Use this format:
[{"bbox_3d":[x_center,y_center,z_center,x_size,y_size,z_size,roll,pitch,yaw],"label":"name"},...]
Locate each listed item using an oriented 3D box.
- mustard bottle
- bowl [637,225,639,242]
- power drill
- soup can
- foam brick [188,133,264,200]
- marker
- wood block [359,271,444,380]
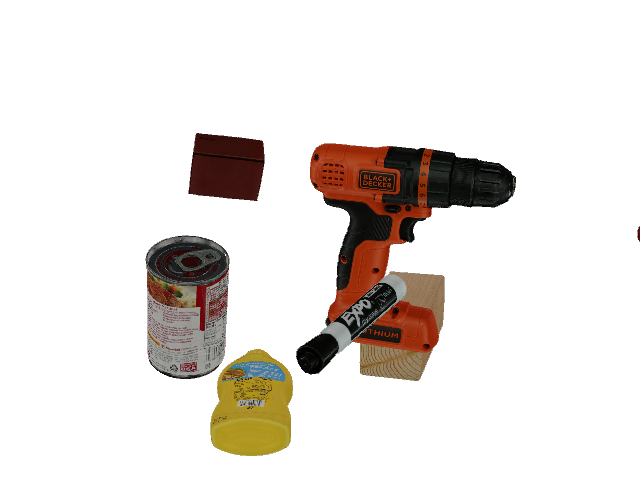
[{"bbox_3d":[-0.083,0.193,1.346,0.096,0.058,0.191,-2,25,1],"label":"mustard bottle"},{"bbox_3d":[0.421,0.022,1.146,0.162,0.055,0.162,-1,25,0],"label":"bowl"},{"bbox_3d":[0.079,0.005,0.978,0.184,0.188,0.057,8,19,14],"label":"power drill"},{"bbox_3d":[-0.111,0.057,0.893,0.068,0.102,0.068,4,34,-3],"label":"soup can"},{"bbox_3d":[-0.103,-0.081,1.169,0.078,0.051,0.053,6,29,-6],"label":"foam brick"},{"bbox_3d":[0.020,0.052,0.668,0.020,0.020,0.120,0,20,32],"label":"marker"},{"bbox_3d":[0.126,0.124,1.602,0.091,0.090,0.206,5,19,14],"label":"wood block"}]
